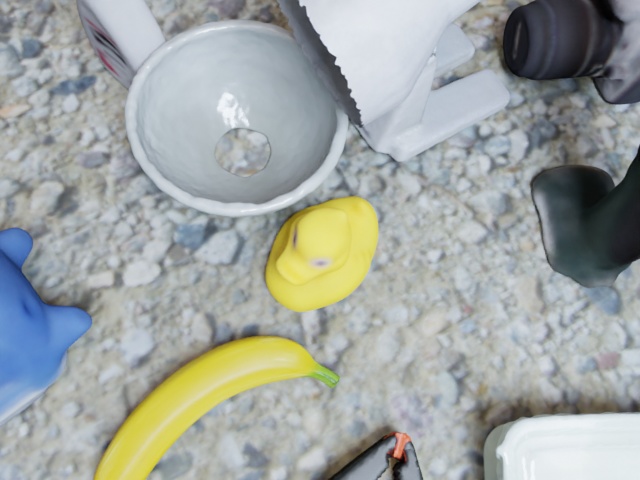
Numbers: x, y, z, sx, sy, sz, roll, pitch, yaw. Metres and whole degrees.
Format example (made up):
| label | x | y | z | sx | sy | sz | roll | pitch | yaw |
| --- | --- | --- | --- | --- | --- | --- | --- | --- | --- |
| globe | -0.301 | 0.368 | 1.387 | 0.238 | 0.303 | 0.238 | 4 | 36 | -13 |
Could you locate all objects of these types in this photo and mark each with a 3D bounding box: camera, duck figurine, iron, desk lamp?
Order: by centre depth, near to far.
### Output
| label | x | y | z | sx | sy | sz | roll | pitch | yaw |
| --- | --- | --- | --- | --- | --- | --- | --- | --- | --- |
| iron | -0.285 | 0.091 | 0.349 | 0.258 | 0.141 | 0.118 | -39 | 79 | -15 |
| desk lamp | 0.065 | -0.151 | 0.417 | 0.203 | 0.213 | 0.118 | -29 | 76 | -13 |
| duck figurine | 0.004 | 0.002 | 0.430 | 0.077 | 0.086 | 0.105 | 43 | 74 | 10 |
| camera | 0.237 | -0.201 | 0.506 | 0.137 | 0.101 | 0.143 | -7 | 73 | -7 |

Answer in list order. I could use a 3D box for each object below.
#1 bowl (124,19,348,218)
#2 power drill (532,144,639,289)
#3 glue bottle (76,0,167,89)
| label | x | y | z | sx | sy | sz | roll | pitch | yaw |
| --- | --- | --- | --- | --- | --- | --- | --- | --- | --- |
| bowl | -0.063 | -0.086 | 0.459 | 0.167 | 0.075 | 0.167 | 1 | 72 | -4 |
| power drill | 0.231 | -0.052 | 0.401 | 0.075 | 0.208 | 0.229 | -6 | 73 | -6 |
| glue bottle | -0.154 | -0.172 | 0.428 | 0.078 | 0.173 | 0.037 | 36 | 73 | 8 |
